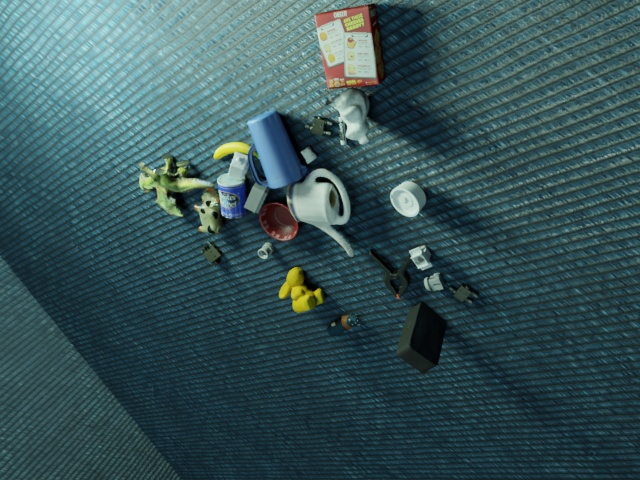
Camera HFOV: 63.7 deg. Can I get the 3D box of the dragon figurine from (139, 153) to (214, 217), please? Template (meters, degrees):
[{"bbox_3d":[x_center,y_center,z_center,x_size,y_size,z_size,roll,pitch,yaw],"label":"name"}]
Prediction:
[{"bbox_3d":[-0.573,-0.195,2.023,0.413,0.237,0.124,25,47,22],"label":"dragon figurine"}]

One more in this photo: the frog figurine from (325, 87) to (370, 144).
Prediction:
[{"bbox_3d":[0.109,-0.367,1.528,0.122,0.161,0.137,-36,-11,11],"label":"frog figurine"}]

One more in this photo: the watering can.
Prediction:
[{"bbox_3d":[0.005,-0.090,1.784,0.224,0.340,0.106,5,34,27],"label":"watering can"}]
